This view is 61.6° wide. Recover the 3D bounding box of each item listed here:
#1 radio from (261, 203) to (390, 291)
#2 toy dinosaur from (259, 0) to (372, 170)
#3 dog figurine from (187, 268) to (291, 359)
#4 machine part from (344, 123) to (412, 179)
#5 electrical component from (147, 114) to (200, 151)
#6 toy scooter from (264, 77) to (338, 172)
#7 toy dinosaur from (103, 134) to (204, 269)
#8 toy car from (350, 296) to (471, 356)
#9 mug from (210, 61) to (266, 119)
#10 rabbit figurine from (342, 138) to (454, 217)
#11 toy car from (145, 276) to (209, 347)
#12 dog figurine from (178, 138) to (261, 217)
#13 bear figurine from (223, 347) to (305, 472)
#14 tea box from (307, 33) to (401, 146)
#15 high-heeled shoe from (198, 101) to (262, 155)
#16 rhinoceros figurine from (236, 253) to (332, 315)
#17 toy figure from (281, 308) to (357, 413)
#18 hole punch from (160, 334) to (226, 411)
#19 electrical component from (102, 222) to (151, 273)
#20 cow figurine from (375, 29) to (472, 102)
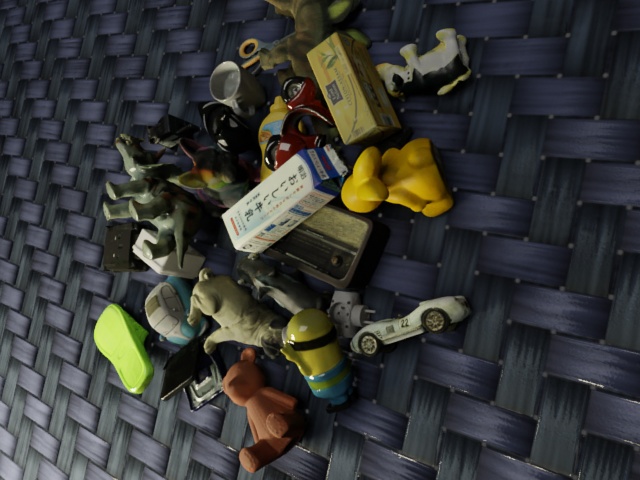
[{"bbox_3d":[-0.002,-0.003,0.965,0.230,0.073,0.131,23,94,35],"label":"radio"},{"bbox_3d":[-0.010,-0.357,1.014,0.199,0.105,0.471,-5,90,28],"label":"toy dinosaur"},{"bbox_3d":[-0.130,0.129,0.987,0.191,0.121,0.172,-6,122,30],"label":"dog figurine"},{"bbox_3d":[0.100,-0.151,0.946,0.084,0.039,0.139,38,101,26],"label":"machine part"},{"bbox_3d":[-0.327,-0.250,1.218,0.119,0.074,0.048,-21,72,33],"label":"electrical component"},{"bbox_3d":[-0.018,-0.188,0.953,0.135,0.075,0.183,19,106,8],"label":"toy scooter"},{"bbox_3d":[-0.316,-0.069,1.107,0.405,0.192,0.131,40,137,31],"label":"toy dinosaur"},{"bbox_3d":[0.139,0.137,0.850,0.202,0.073,0.056,-25,73,27],"label":"toy car"},{"bbox_3d":[-0.155,-0.297,1.094,0.081,0.107,0.109,-30,71,27],"label":"mug"},{"bbox_3d":[0.110,-0.085,0.854,0.173,0.162,0.122,-15,84,25],"label":"rabbit figurine"},{"bbox_3d":[-0.310,0.143,1.126,0.109,0.103,0.162,-41,65,20],"label":"toy car"},{"bbox_3d":[-0.205,-0.117,1.031,0.192,0.219,0.108,-5,76,32],"label":"dog figurine"},{"bbox_3d":[-0.118,0.292,0.963,0.196,0.132,0.120,45,102,24],"label":"bear figurine"},{"bbox_3d":[0.057,-0.245,0.889,0.068,0.098,0.169,-28,79,33],"label":"tea box"},{"bbox_3d":[-0.216,-0.241,1.101,0.249,0.145,0.086,36,101,30],"label":"high-heeled shoe"},{"bbox_3d":[-0.069,0.091,0.973,0.190,0.112,0.073,32,102,25],"label":"rhinoceros figurine"},{"bbox_3d":[0.006,0.196,0.891,0.089,0.082,0.180,-27,98,12],"label":"toy figure"},{"bbox_3d":[-0.251,0.271,1.087,0.142,0.092,0.116,-40,33,24],"label":"hole punch"},{"bbox_3d":[-0.448,0.018,1.263,0.134,0.058,0.115,-6,81,33],"label":"electrical component"},{"bbox_3d":[0.169,-0.277,0.907,0.167,0.068,0.098,-16,79,31],"label":"cow figurine"}]
